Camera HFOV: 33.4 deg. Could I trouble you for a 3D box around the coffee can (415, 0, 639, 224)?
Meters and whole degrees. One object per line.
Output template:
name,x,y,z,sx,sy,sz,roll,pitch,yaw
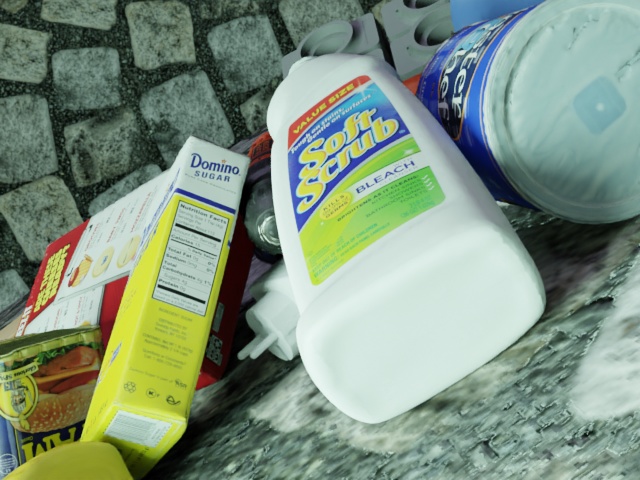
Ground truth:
coffee can,0.112,-0.065,0.528,0.103,0.103,0.140,-36,10,-3

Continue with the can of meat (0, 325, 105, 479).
can of meat,-0.171,0.101,0.642,0.058,0.084,0.101,-5,4,36

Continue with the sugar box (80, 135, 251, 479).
sugar box,-0.088,0.036,0.606,0.093,0.048,0.176,130,153,-51

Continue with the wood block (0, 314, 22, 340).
wood block,-0.223,0.101,0.901,0.091,0.090,0.205,-26,13,41

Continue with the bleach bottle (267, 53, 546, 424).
bleach bottle,0.015,-0.027,0.520,0.102,0.068,0.251,-32,33,5

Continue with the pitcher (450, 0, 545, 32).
pitcher,0.179,-0.151,0.693,0.145,0.149,0.243,-21,12,-7

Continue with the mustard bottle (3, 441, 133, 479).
mustard bottle,-0.188,0.168,0.553,0.192,0.058,0.096,-30,-2,27

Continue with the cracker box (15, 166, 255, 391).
cracker box,-0.141,0.048,0.777,0.214,0.072,0.164,-27,40,41

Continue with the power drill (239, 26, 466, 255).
power drill,0.033,-0.064,0.670,0.188,0.057,0.184,-26,18,6

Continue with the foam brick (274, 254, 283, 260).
foam brick,-0.005,0.001,0.754,0.051,0.053,0.078,-36,11,-7
